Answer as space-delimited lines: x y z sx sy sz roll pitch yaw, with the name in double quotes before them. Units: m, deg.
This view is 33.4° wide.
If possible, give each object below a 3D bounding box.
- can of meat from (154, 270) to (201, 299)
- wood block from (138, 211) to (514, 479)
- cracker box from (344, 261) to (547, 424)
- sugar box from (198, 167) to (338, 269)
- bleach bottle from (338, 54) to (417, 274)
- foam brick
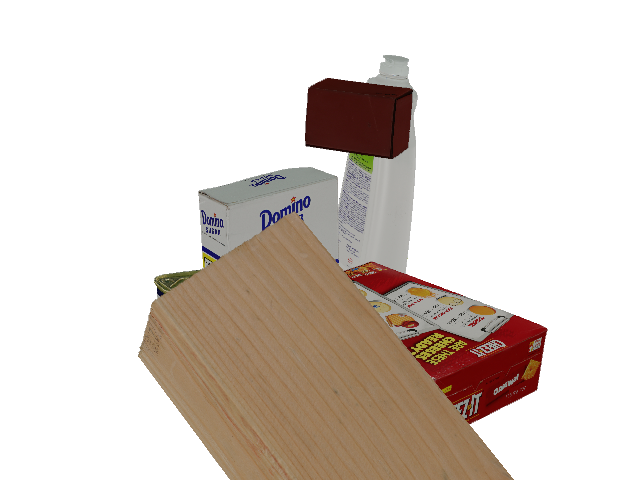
"can of meat" -0.114 0.077 1.067 0.101 0.084 0.058 -7 20 -28
"wood block" 0.008 0.102 0.533 0.090 0.206 0.090 -34 -12 -25
"cracker box" 0.068 0.095 0.966 0.214 0.072 0.163 21 26 41
"sugar box" -0.034 0.042 0.753 0.093 0.176 0.048 -16 24 -33
"bleach bottle" 0.067 -0.073 1.161 0.068 0.251 0.103 -3 23 -29
"foam brick" 0.032 -0.102 0.886 0.078 0.051 0.053 11 20 19
